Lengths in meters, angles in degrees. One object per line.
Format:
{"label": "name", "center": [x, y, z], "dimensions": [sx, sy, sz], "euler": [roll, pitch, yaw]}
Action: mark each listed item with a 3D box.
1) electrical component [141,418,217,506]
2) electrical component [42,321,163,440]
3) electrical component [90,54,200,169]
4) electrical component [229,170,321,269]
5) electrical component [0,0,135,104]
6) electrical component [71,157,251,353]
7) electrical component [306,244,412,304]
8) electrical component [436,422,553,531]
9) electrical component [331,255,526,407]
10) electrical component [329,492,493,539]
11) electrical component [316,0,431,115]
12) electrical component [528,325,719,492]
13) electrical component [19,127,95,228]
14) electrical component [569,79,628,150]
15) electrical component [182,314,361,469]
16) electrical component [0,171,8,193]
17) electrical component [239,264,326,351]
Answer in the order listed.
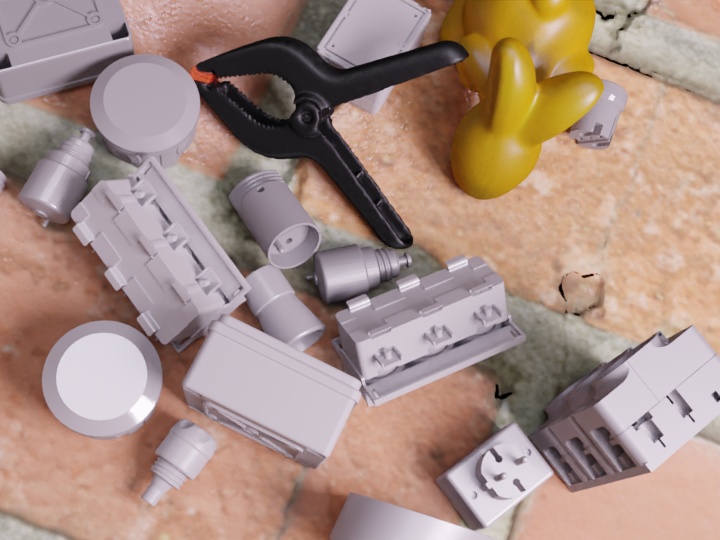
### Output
{"label": "electrical component", "center": [-0.129, 0.136, 0.751], "dimensions": [0.035, 0.035, 0.061], "euler": [35, 73, 4]}
{"label": "electrical component", "center": [-0.178, 0.079, 0.752], "dimensions": [0.080, 0.051, 0.080], "euler": [2, 73, -7]}
{"label": "electrical component", "center": [-0.162, -0.118, 0.816], "dimensions": [0.080, 0.051, 0.080], "euler": [2, 73, -7]}
{"label": "electrical component", "center": [-0.067, -0.043, 0.806], "dimensions": [0.043, 0.043, 0.081], "euler": [-25, 52, -15]}
{"label": "electrical component", "center": [-0.240, -0.196, 0.827], "dimensions": [0.109, 0.056, 0.108], "euler": [-18, 75, -13]}
{"label": "electrical component", "center": [-0.147, -0.009, 0.771], "dimensions": [0.079, 0.063, 0.121], "euler": [-41, 80, 23]}
{"label": "electrical component", "center": [0.000, 0.000, 0.808], "dimensions": [0.078, 0.040, 0.040], "euler": [-12, 75, -11]}
{"label": "electrical component", "center": [0.099, 0.144, 0.759], "dimensions": [0.066, 0.076, 0.047], "euler": [-34, 80, -17]}
{"label": "electrical component", "center": [0.047, 0.041, 0.784], "dimensions": [0.121, 0.063, 0.078], "euler": [-22, 37, -14]}
{"label": "electrical component", "center": [0.031, 0.183, 0.727], "dimensions": [0.099, 0.099, 0.064], "euler": [32, 77, 2]}
{"label": "electrical component", "center": [0.011, -0.181, 0.855], "dimensions": [0.062, 0.061, 0.096], "euler": [30, 71, 2]}
{"label": "electrical component", "center": [0.184, 0.097, 0.747], "dimensions": [0.089, 0.150, 0.061], "euler": [-35, 82, -16]}
{"label": "electrical component", "center": [-0.220, -0.071, 0.799], "dimensions": [0.040, 0.040, 0.078], "euler": [24, 71, 0]}
{"label": "electrical component", "center": [0.193, -0.126, 0.877], "dimensions": [0.040, 0.040, 0.046], "euler": [20, 76, -2]}
{"label": "electrical component", "center": [-0.062, 0.086, 0.737], "dimensions": [0.109, 0.108, 0.056], "euler": [26, 74, 0]}
{"label": "electrical component", "center": [-0.288, -0.051, 0.781], "dimensions": [0.043, 0.043, 0.081], "euler": [22, 71, -1]}
{"label": "electrical component", "center": [-0.060, 0.029, 0.791], "dimensions": [0.044, 0.044, 0.065], "euler": [-31, 74, -16]}
